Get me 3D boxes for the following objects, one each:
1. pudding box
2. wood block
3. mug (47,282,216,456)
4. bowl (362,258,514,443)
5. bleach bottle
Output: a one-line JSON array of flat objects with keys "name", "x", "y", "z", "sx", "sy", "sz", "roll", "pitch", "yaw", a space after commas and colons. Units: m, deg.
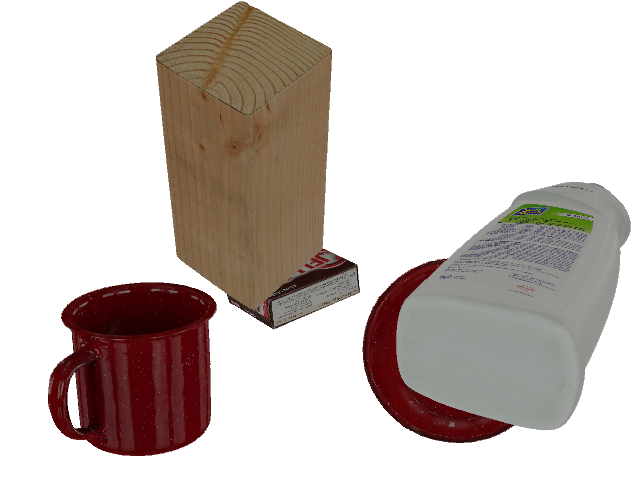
[{"name": "pudding box", "x": -0.029, "y": 0.044, "z": 1.104, "sx": 0.113, "sy": 0.039, "sz": 0.090, "roll": -23, "pitch": 27, "yaw": -29}, {"name": "wood block", "x": -0.055, "y": -0.058, "z": 0.801, "sx": 0.090, "sy": 0.206, "sz": 0.090, "roll": 33, "pitch": 55, "yaw": 24}, {"name": "mug", "x": -0.116, "y": 0.082, "z": 0.649, "sx": 0.093, "sy": 0.081, "sz": 0.117, "roll": 11, "pitch": 21, "yaw": 32}, {"name": "bowl", "x": 0.114, "y": 0.098, "z": 0.886, "sx": 0.162, "sy": 0.162, "sz": 0.055, "roll": 0, "pitch": 7, "yaw": 5}, {"name": "bleach bottle", "x": 0.138, "y": 0.018, "z": 0.639, "sx": 0.103, "sy": 0.068, "sz": 0.250, "roll": 12, "pitch": 26, "yaw": 26}]
